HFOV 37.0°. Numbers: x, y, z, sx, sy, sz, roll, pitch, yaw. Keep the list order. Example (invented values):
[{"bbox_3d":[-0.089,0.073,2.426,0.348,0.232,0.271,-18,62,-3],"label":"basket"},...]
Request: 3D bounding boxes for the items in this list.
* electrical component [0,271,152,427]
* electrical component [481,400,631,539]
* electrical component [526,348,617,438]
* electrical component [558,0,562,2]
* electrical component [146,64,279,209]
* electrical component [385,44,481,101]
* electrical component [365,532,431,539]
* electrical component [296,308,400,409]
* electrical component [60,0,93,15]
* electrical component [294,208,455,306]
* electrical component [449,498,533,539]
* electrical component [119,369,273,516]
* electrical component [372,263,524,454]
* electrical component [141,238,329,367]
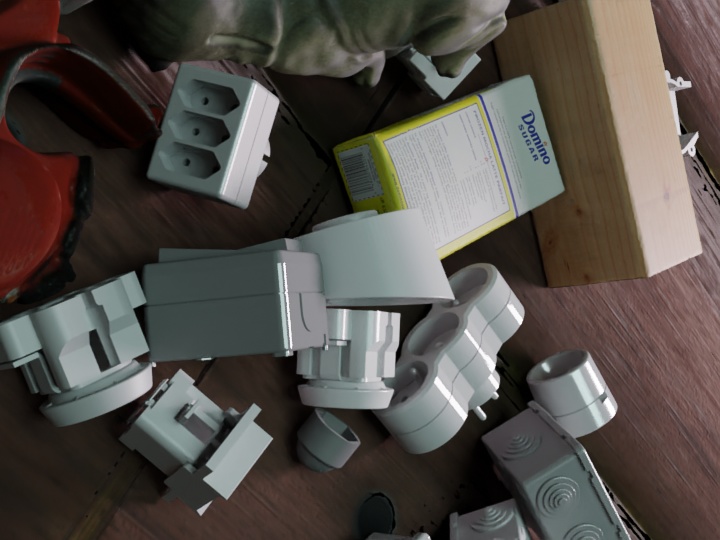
[{"bbox_3d":[-0.137,0.041,0.531,0.078,0.058,0.057,-26,99,-41],"label":"electrical component"},{"bbox_3d":[0.132,0.150,0.737,0.048,0.099,0.099,-31,108,-4],"label":"electrical component"},{"bbox_3d":[0.155,0.090,0.794,0.055,0.055,0.047,-37,105,-39],"label":"electrical component"},{"bbox_3d":[0.198,-0.236,0.875,0.080,0.051,0.080,6,80,-42],"label":"electrical component"},{"bbox_3d":[-0.075,-0.070,0.605,0.077,0.047,0.065,23,83,-73],"label":"electrical component"},{"bbox_3d":[0.043,-0.149,0.722,0.055,0.066,0.048,42,93,-21],"label":"electrical component"},{"bbox_3d":[0.014,0.218,0.651,0.100,0.048,0.099,-35,108,-39],"label":"electrical component"},{"bbox_3d":[-0.008,0.053,0.644,0.078,0.058,0.057,11,81,-66],"label":"electrical component"},{"bbox_3d":[-0.163,-0.184,0.537,0.095,0.054,0.059,42,59,-31],"label":"electrical component"},{"bbox_3d":[0.000,0.000,0.634,0.099,0.099,0.064,-14,88,-43],"label":"electrical component"},{"bbox_3d":[0.097,0.208,0.699,0.099,0.048,0.099,-76,144,-73],"label":"electrical component"},{"bbox_3d":[-0.088,0.088,0.562,0.064,0.081,0.042,42,56,-4],"label":"electrical component"},{"bbox_3d":[0.068,0.068,0.717,0.073,0.052,0.138,52,54,-24],"label":"electrical component"},{"bbox_3d":[-0.072,0.017,0.574,0.062,0.096,0.061,3,82,-72],"label":"electrical component"}]
